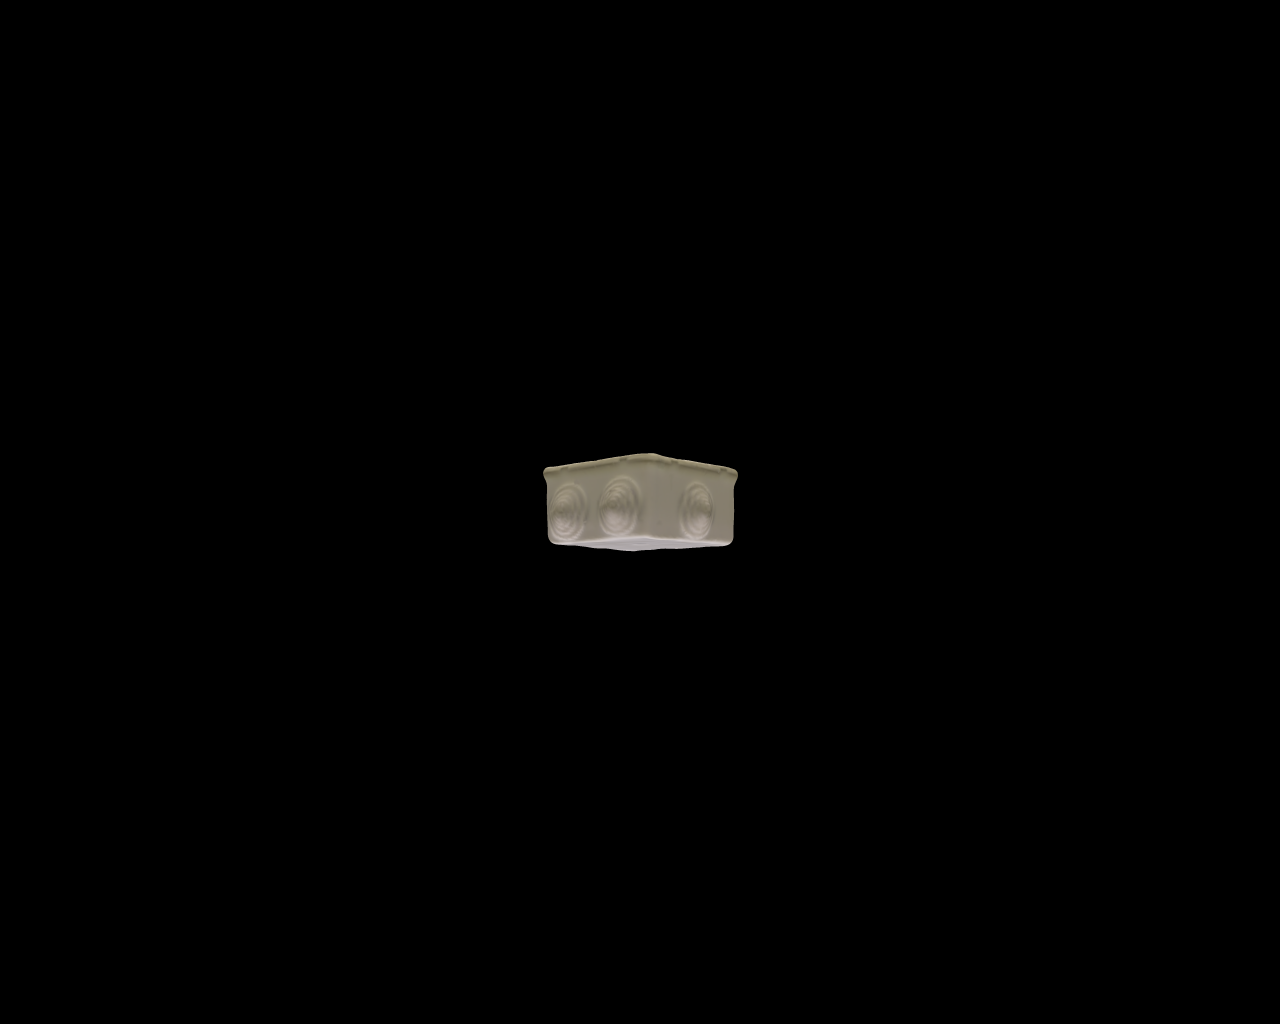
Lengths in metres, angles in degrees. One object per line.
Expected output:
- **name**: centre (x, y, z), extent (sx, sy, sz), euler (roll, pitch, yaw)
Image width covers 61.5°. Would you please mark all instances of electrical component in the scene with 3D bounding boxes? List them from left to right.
- **electrical component**: centre (0.001, -0.003, 0.650), extent (0.099, 0.048, 0.100), euler (-5, -8, 40)
